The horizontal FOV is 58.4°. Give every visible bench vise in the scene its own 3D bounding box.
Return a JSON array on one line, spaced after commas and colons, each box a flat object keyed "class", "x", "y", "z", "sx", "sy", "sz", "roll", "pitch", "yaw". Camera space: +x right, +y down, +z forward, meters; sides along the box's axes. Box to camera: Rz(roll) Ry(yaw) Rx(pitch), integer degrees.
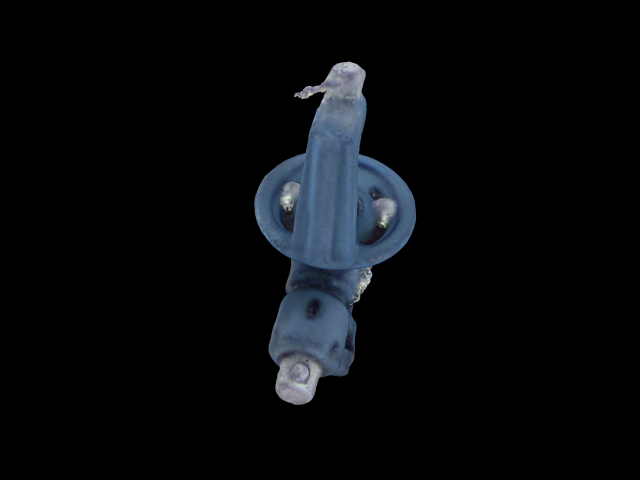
[{"class": "bench vise", "x": 0.016, "y": 0.000, "z": 0.400, "sx": 0.121, "sy": 0.220, "sz": 0.207, "roll": -6, "pitch": 66, "yaw": -2}]
